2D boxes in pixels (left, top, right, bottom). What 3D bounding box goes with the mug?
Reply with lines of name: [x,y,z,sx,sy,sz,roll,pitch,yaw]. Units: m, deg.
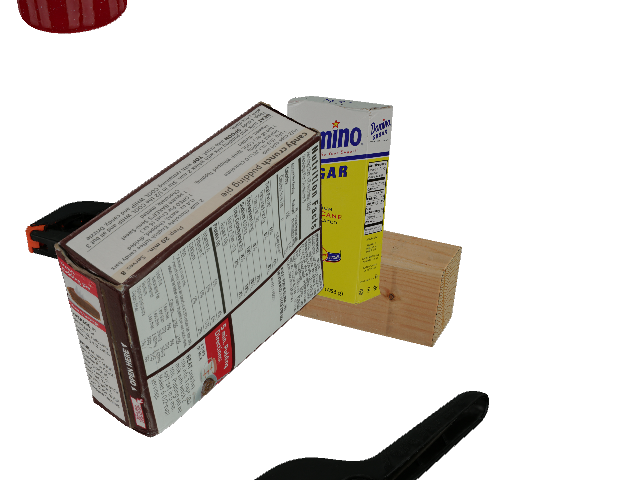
mug: [-0.200,-0.206,0.789,0.117,0.081,0.093,0,37,1]

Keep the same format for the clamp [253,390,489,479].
clamp: [0.028,0.157,0.650,0.210,0.036,0.164,-7,30,3]

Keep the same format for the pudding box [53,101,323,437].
pudding box: [-0.046,0.011,0.426,0.039,0.090,0.113,27,50,28]

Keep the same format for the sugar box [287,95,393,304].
sugar box: [0.012,-0.038,0.966,0.093,0.176,0.048,11,18,34]

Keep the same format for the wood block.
wood block: [0.041,0.040,1.186,0.206,0.091,0.090,13,24,17]

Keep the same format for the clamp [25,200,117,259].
clamp: [-0.200,-0.019,1.053,0.171,0.039,0.120,0,33,-9]
